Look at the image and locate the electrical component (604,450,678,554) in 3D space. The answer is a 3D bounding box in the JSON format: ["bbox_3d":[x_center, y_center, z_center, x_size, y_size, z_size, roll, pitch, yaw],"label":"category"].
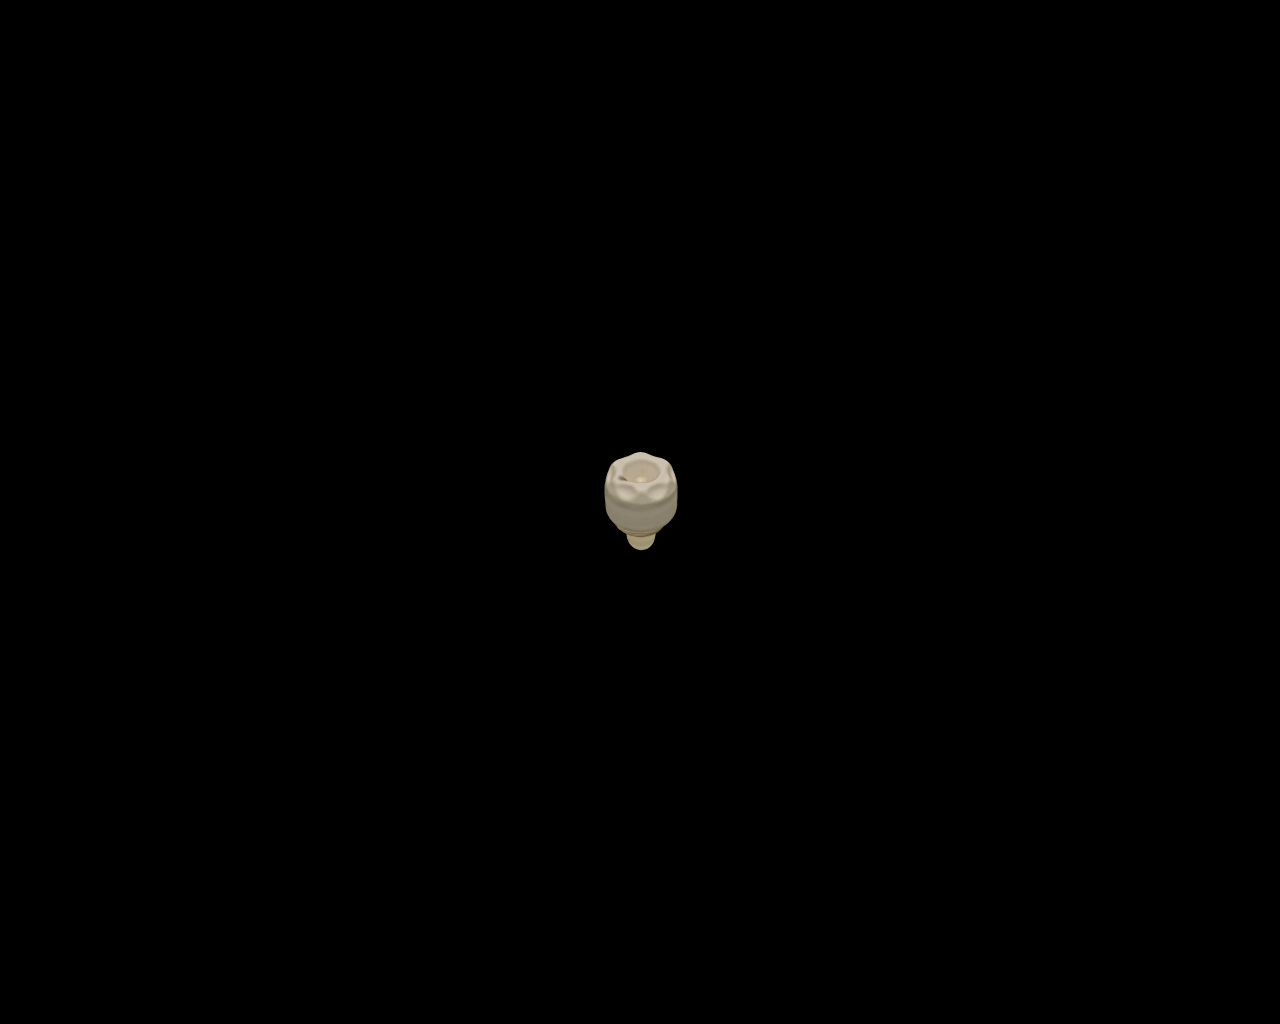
[{"bbox_3d":[0.001,-0.003,0.650,0.043,0.062,0.043,0,42,0],"label":"electrical component"}]
